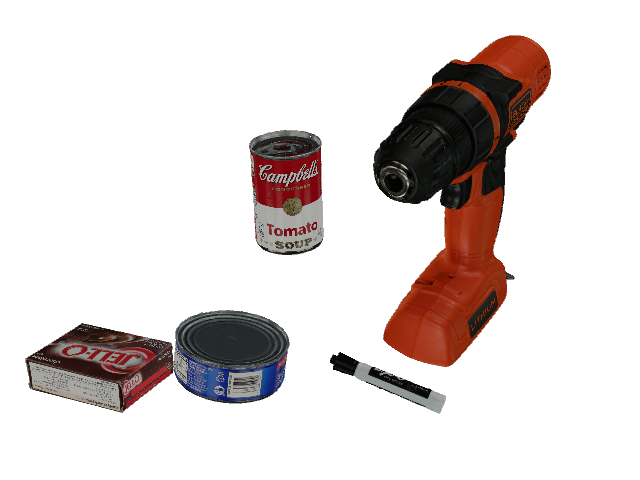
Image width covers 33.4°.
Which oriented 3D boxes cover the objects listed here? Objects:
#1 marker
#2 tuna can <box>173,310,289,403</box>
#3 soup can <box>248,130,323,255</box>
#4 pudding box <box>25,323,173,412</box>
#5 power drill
[{"bbox_3d":[0.066,0.141,1.063,0.121,0.020,0.020,21,5,13],"label":"marker"},{"bbox_3d":[-0.068,0.087,0.805,0.086,0.034,0.086,6,23,-3],"label":"tuna can"},{"bbox_3d":[-0.032,-0.046,1.018,0.068,0.102,0.068,-2,27,1],"label":"soup can"},{"bbox_3d":[-0.213,0.122,1.037,0.114,0.039,0.089,7,21,24],"label":"pudding box"},{"bbox_3d":[0.082,-0.016,0.657,0.057,0.188,0.184,23,39,24],"label":"power drill"}]
